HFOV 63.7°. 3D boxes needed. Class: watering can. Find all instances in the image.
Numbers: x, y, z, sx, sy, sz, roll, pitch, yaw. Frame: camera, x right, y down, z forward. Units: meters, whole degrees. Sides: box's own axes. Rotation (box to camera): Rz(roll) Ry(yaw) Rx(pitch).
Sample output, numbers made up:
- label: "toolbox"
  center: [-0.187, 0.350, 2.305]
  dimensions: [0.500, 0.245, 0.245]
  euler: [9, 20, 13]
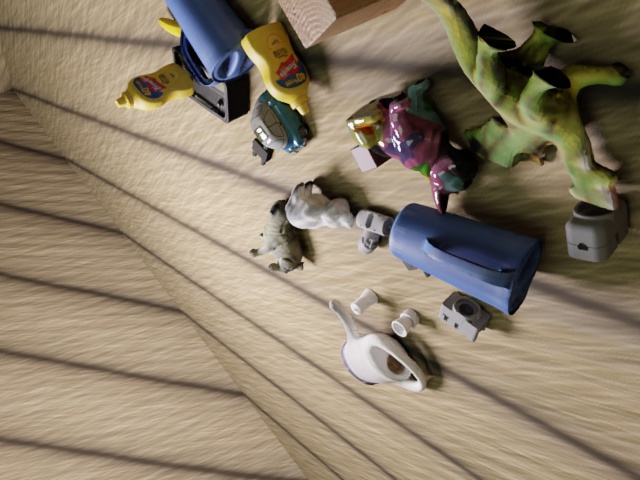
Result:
- label: "watering can"
  center: [0.125, 0.284, 1.354]
  dimensions: [0.346, 0.106, 0.221]
  euler: [42, 149, -6]

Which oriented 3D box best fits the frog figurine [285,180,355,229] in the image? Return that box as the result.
- label: "frog figurine"
  center: [0.004, -0.061, 1.214]
  dimensions: [0.160, 0.123, 0.136]
  euler: [37, 179, 12]

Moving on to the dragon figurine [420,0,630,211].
- label: "dragon figurine"
  center: [0.263, -0.193, 0.741]
  dimensions: [0.415, 0.123, 0.237]
  euler: [43, 155, 22]
